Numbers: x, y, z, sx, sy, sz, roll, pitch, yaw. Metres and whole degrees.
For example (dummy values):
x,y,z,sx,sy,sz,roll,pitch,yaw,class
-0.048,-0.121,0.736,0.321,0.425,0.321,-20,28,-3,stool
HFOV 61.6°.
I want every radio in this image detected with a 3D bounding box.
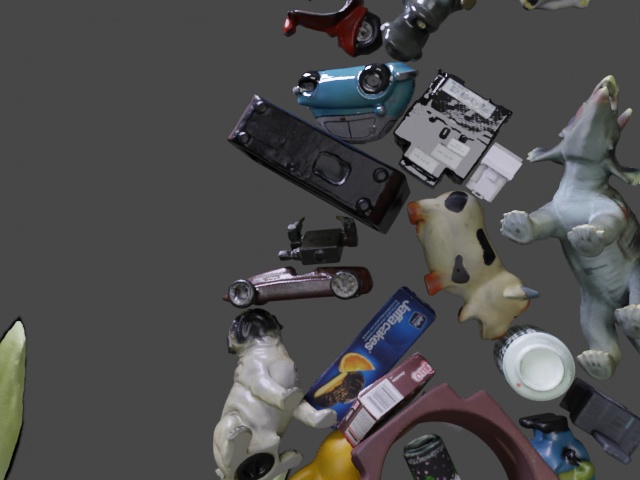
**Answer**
x,y,z,sx,sy,sz,roll,pitch,yaw,class
0.001,-0.095,0.694,0.230,0.131,0.073,29,92,10,radio

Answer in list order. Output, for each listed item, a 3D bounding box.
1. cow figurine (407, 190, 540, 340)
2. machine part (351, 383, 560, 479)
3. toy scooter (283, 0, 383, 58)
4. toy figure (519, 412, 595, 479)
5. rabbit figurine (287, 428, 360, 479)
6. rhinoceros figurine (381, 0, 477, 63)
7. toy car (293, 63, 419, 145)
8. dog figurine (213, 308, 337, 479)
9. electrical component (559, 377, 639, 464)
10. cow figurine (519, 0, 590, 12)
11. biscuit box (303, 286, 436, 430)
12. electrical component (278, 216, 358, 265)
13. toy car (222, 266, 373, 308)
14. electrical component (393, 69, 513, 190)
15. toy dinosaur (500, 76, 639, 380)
x,y,z,sx,sy,sz,roll,pitch,yaw,class
0.192,0.031,0.681,0.127,0.085,0.195,-16,81,11,cow figurine
0.145,0.282,0.596,0.201,0.087,0.201,-32,69,-18,machine part
0.011,-0.337,0.731,0.135,0.075,0.183,-5,92,12,toy scooter
0.299,0.303,0.652,0.089,0.082,0.180,-10,84,12,toy figure
0.032,0.332,0.701,0.162,0.121,0.173,-11,72,20,rabbit figurine
0.149,-0.314,0.687,0.073,0.112,0.190,37,82,-18,rhinoceros figurine
0.049,-0.177,0.706,0.162,0.109,0.102,-2,106,19,toy car
-0.093,0.195,0.691,0.172,0.121,0.191,-37,40,-8,dog figurine
0.335,0.212,0.628,0.075,0.119,0.047,32,95,12,electrical component
0.294,-0.378,0.683,0.098,0.068,0.167,-3,87,17,cow figurine
0.066,0.152,0.710,0.063,0.059,0.202,41,96,9,biscuit box
0.000,-0.002,0.727,0.102,0.078,0.045,-2,111,16,electrical component
-0.030,0.061,0.718,0.202,0.089,0.053,-5,88,12,toy car
0.163,-0.137,0.703,0.115,0.058,0.134,38,96,11,electrical component
0.343,0.022,0.629,0.192,0.131,0.404,-34,102,-34,toy dinosaur
